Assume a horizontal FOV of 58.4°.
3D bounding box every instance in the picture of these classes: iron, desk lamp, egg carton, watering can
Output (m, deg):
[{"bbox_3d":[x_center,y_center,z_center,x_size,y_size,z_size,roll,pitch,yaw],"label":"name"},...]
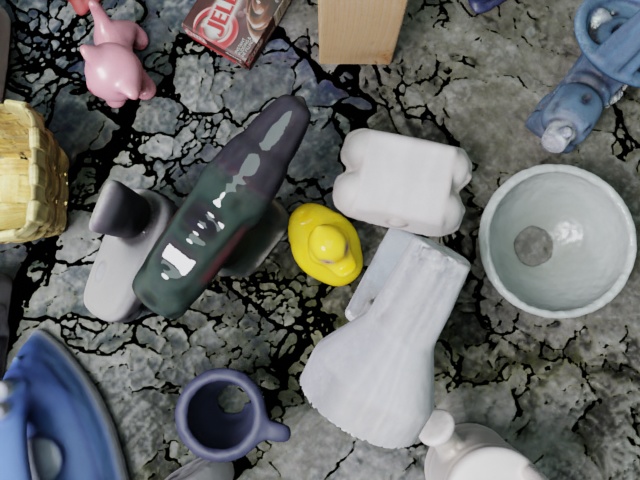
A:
[{"bbox_3d":[-0.288,0.219,0.582,0.118,0.141,0.258,-18,84,-1],"label":"iron"},{"bbox_3d":[0.073,0.078,0.560,0.118,0.213,0.203,27,85,3],"label":"desk lamp"},{"bbox_3d":[0.093,-0.064,0.648,0.150,0.069,0.107,11,84,1],"label":"egg carton"},{"bbox_3d":[0.159,0.243,0.552,0.173,0.194,0.101,29,85,3],"label":"watering can"}]

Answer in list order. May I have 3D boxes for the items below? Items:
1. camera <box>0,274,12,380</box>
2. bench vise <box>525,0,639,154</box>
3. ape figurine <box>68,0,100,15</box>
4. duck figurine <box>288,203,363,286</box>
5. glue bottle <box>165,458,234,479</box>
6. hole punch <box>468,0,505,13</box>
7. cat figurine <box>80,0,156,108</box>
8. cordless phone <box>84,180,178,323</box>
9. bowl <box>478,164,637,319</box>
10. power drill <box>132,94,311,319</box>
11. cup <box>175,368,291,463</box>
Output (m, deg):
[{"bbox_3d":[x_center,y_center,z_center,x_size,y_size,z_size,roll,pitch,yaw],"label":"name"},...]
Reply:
[{"bbox_3d":[-0.424,0.101,0.616,0.137,0.101,0.143,4,84,1],"label":"camera"},{"bbox_3d":[0.314,-0.181,0.584,0.121,0.220,0.207,18,84,3],"label":"bench vise"},{"bbox_3d":[-0.281,-0.319,0.665,0.078,0.092,0.076,1,84,1],"label":"ape figurine"},{"bbox_3d":[0.006,0.002,0.632,0.077,0.086,0.104,-36,85,-3],"label":"duck figurine"},{"bbox_3d":[-0.133,0.254,0.562,0.078,0.173,0.037,-26,84,-2],"label":"glue bottle"},{"bbox_3d":[0.211,-0.339,0.666,0.108,0.091,0.101,-31,84,-3],"label":"hole punch"},{"bbox_3d":[-0.232,-0.203,0.640,0.067,0.118,0.128,-15,84,-1],"label":"cat figurine"},{"bbox_3d":[-0.209,0.011,0.583,0.094,0.185,0.148,17,84,3],"label":"cordless phone"},{"bbox_3d":[0.252,0.004,0.637,0.167,0.075,0.167,0,84,0],"label":"bowl"},{"bbox_3d":[-0.085,-0.025,0.574,0.075,0.208,0.230,37,85,4],"label":"power drill"},{"bbox_3d":[-0.085,0.182,0.609,0.117,0.095,0.092,16,84,2],"label":"cup"}]
